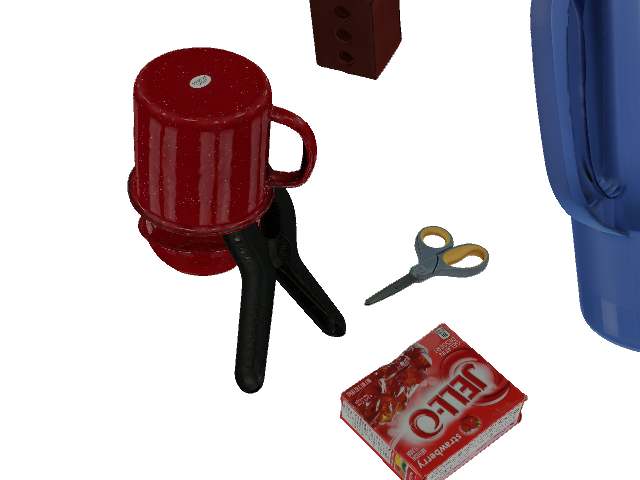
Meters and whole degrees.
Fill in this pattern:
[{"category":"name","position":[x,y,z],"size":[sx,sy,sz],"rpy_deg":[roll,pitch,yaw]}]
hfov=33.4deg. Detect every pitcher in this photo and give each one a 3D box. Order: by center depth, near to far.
[{"category":"pitcher","position":[0.182,-0.061,0.562],"size":[0.149,0.243,0.145],"rpy_deg":[-6,22,5]}]

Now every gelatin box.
[{"category":"gelatin box","position":[0.068,0.100,0.643],"size":[0.089,0.030,0.073],"rpy_deg":[-31,55,-26]}]

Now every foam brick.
[{"category":"foam brick","position":[0.027,-0.168,0.797],"size":[0.053,0.051,0.078],"rpy_deg":[17,-34,19]}]

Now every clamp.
[{"category":"clamp","position":[-0.040,0.015,0.940],"size":[0.036,0.210,0.164],"rpy_deg":[-11,1,31]}]

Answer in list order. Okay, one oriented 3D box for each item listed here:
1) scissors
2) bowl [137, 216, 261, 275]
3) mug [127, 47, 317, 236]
[{"category":"scissors","position":[0.104,0.025,1.207],"size":[0.201,0.016,0.096],"rpy_deg":[-12,41,-34]},{"category":"bowl","position":[-0.145,-0.001,1.333],"size":[0.162,0.055,0.162],"rpy_deg":[1,28,-1]},{"category":"mug","position":[-0.060,-0.061,0.647],"size":[0.117,0.081,0.093],"rpy_deg":[10,43,4]}]
